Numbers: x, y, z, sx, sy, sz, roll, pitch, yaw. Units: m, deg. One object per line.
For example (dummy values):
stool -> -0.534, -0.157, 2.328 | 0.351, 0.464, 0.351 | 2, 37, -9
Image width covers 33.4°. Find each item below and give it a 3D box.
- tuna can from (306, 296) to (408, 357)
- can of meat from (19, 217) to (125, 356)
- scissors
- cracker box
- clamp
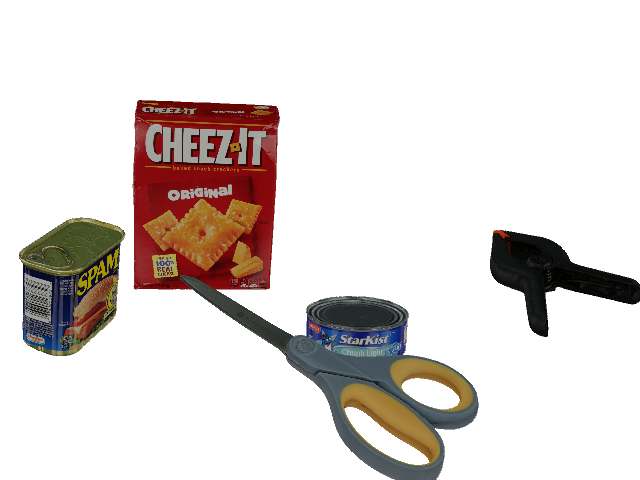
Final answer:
tuna can -> 0.030, 0.075, 0.895 | 0.086, 0.034, 0.086 | 2, 14, -1
can of meat -> -0.213, 0.039, 0.915 | 0.057, 0.084, 0.102 | 15, 26, 14
scissors -> 0.010, 0.064, 0.625 | 0.096, 0.016, 0.202 | -19, 46, -34
cracker box -> -0.135, -0.049, 1.243 | 0.164, 0.214, 0.072 | 1, 22, -7
clamp -> 0.232, 0.033, 1.058 | 0.120, 0.039, 0.171 | -8, 31, -14
